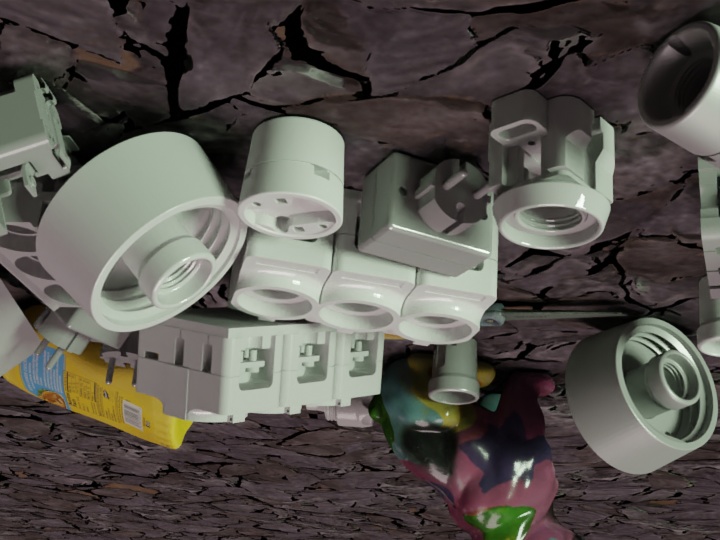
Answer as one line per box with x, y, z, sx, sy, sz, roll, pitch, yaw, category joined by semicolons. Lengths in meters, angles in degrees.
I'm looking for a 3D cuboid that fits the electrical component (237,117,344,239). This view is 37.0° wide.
-0.035;-0.049;0.571;0.055;0.047;0.055;4;157;2;electrical component

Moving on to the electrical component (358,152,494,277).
0.046;-0.036;0.586;0.066;0.047;0.077;15;155;-23;electrical component

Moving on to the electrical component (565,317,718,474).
0.208;0.086;0.771;0.108;0.108;0.060;17;148;-27;electrical component

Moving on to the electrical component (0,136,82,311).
-0.179;-0.027;0.631;0.079;0.063;0.121;1;157;9;electrical component

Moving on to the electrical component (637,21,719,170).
0.155;-0.076;0.466;0.047;0.055;0.055;20;153;-24;electrical component

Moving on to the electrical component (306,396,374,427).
-0.017;0.118;0.963;0.062;0.043;0.043;2;157;9;electrical component

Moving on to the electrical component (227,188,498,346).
0.000;0.000;0.661;0.150;0.061;0.089;10;156;-11;electrical component

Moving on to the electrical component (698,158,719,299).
0.215;-0.023;0.580;0.056;0.050;0.089;-4;156;20;electrical component

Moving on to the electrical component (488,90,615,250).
0.096;-0.046;0.541;0.058;0.057;0.078;-15;150;39;electrical component

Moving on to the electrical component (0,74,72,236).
-0.182;-0.064;0.539;0.064;0.081;0.042;-18;156;-3;electrical component

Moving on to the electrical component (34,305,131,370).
-0.193;0.031;0.722;0.066;0.076;0.047;36;-178;42;electrical component

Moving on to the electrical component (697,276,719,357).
0.240;0.029;0.702;0.040;0.046;0.040;4;157;2;electrical component

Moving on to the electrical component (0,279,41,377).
-0.281;0.032;0.688;0.105;0.060;0.186;-37;168;-17;electrical component

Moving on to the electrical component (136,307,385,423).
-0.064;0.061;0.725;0.089;0.061;0.150;7;-175;41;electrical component

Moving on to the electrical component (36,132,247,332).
-0.111;-0.014;0.580;0.108;0.060;0.108;-35;156;-18;electrical component

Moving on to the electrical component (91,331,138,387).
-0.168;0.048;0.785;0.066;0.076;0.047;6;157;-3;electrical component

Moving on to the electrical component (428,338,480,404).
0.075;0.079;0.849;0.040;0.046;0.040;4;157;2;electrical component
